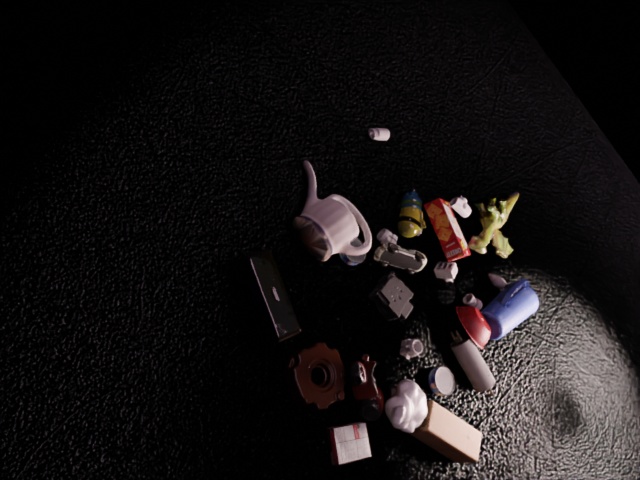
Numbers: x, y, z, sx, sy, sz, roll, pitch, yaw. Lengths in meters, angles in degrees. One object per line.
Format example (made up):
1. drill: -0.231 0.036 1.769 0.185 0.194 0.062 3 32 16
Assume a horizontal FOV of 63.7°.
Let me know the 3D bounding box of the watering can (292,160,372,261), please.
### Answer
1. watering can: 0.005 -0.078 1.546 0.350 0.102 0.228 48 51 10

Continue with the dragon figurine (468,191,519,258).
1. dragon figurine: 0.715 -0.049 2.057 0.413 0.122 0.242 -16 97 -37

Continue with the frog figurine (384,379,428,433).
1. frog figurine: 0.239 0.455 1.414 0.123 0.157 0.139 10 75 8
